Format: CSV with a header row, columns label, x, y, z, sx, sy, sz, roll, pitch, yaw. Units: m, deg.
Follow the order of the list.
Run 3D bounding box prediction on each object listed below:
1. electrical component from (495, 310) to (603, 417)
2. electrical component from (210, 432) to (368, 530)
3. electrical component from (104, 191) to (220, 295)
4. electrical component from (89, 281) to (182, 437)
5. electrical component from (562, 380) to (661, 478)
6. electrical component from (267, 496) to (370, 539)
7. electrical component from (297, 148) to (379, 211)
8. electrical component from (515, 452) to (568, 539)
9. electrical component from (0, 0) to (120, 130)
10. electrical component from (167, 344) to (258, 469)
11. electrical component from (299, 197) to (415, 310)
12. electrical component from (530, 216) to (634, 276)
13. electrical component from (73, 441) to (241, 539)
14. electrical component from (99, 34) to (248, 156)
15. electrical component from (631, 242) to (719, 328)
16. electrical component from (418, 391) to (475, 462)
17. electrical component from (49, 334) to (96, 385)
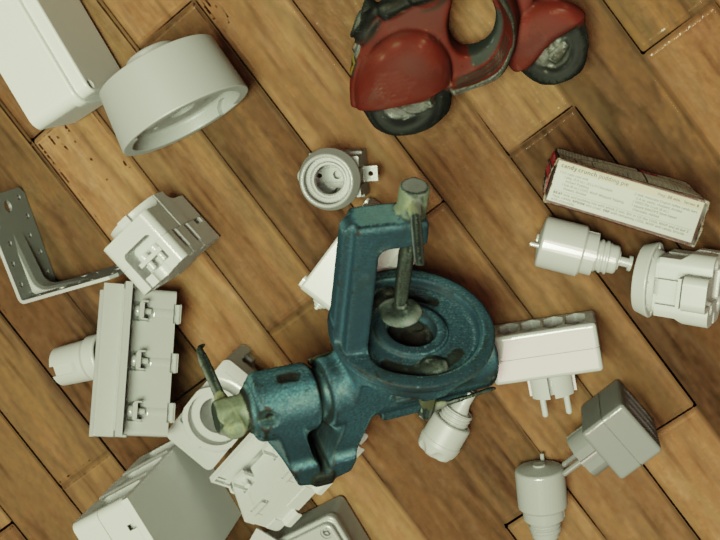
label,x,y,z,sx,sy,sz,roll,pitch,yaw
electrical component,0.149,0.079,0.846,0.083,0.047,0.075,-10,99,13
electrical component,-0.053,0.151,0.884,0.079,0.063,0.121,29,110,-39
electrical component,-0.160,-0.025,0.860,0.050,0.089,0.055,-42,92,16
electrical component,-0.184,0.076,0.880,0.063,0.079,0.121,5,80,-17
electrical component,0.188,0.134,0.841,0.077,0.065,0.047,-41,92,16
electrical component,-0.037,0.267,0.915,0.109,0.056,0.108,-29,95,15
electrical component,-0.020,-0.073,0.841,0.066,0.055,0.048,-2,102,11
electrical component,0.149,0.191,0.873,0.040,0.040,0.078,-5,101,12
electrical component,-0.246,-0.175,0.851,0.057,0.078,0.113,-28,95,18
electrical component,-0.113,0.115,0.898,0.050,0.055,0.089,39,106,1
electrical component,0.000,0.000,0.850,0.061,0.061,0.096,38,106,1
electrical component,0.170,-0.015,0.826,0.078,0.040,0.040,15,104,8
electrical component,-0.164,0.206,0.878,0.062,0.150,0.089,-29,95,14
electrical component,-0.148,-0.140,0.827,0.108,0.108,0.060,-29,89,15
electrical component,0.238,0.010,0.805,0.057,0.078,0.058,10,103,28
electrical component,0.075,0.124,0.876,0.035,0.035,0.061,29,103,3
electrical component,-0.237,0.078,0.923,0.046,0.040,0.040,-14,99,19
